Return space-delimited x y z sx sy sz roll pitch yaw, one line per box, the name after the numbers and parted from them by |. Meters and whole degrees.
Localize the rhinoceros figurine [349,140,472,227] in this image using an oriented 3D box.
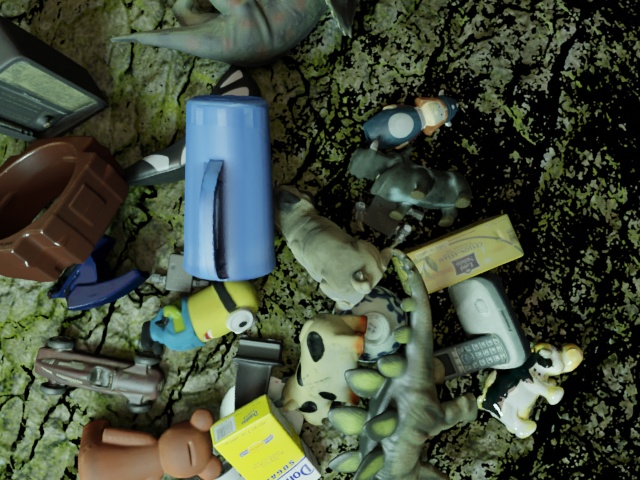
0.137 -0.090 0.802 0.190 0.073 0.112 14 56 -10 | rhinoceros figurine

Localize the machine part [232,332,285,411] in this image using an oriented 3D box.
-0.100 0.216 0.821 0.084 0.039 0.139 12 70 -4 | machine part

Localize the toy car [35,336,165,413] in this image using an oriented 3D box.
-0.341 0.205 0.826 0.202 0.053 0.089 12 93 -2 | toy car

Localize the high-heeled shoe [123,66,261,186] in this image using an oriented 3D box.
-0.205 -0.173 0.814 0.249 0.086 0.145 -16 86 -4 | high-heeled shoe

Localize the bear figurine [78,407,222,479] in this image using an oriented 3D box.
-0.253 0.317 0.808 0.196 0.132 0.120 -14 92 -18 | bear figurine

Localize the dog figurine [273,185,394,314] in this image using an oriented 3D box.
-0.004 0.000 0.772 0.190 0.172 0.121 42 79 -7 | dog figurine

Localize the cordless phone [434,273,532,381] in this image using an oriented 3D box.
0.211 0.139 0.821 0.184 0.089 0.146 -25 90 19 | cordless phone

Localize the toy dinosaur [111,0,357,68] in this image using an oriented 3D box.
-0.084 -0.331 0.790 0.405 0.131 0.192 -35 88 1 | toy dinosaur

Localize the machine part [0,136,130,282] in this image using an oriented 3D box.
-0.382 -0.045 0.749 0.202 0.087 0.201 4 57 28 | machine part

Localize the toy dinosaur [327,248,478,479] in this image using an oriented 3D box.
0.114 0.234 0.734 0.198 0.105 0.470 -3 105 -35 | toy dinosaur

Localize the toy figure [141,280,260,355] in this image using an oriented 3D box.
-0.179 0.114 0.812 0.180 0.082 0.089 -17 89 2 | toy figure

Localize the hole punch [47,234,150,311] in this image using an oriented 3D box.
-0.319 0.061 0.790 0.092 0.142 0.116 39 81 -7 | hole punch

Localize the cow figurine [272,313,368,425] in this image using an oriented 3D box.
0.000 0.193 0.782 0.127 0.085 0.194 9 120 9 | cow figurine

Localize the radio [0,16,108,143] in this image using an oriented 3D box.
-0.409 -0.207 0.738 0.131 0.229 0.073 -33 86 3 | radio

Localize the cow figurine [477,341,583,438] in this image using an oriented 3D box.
0.319 0.209 0.823 0.098 0.068 0.167 38 89 5 | cow figurine

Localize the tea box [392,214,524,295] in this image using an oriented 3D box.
0.200 0.024 0.804 0.170 0.098 0.068 -23 88 1 | tea box

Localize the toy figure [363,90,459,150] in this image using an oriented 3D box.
0.145 -0.183 0.827 0.154 0.058 0.064 -20 128 -2 | toy figure

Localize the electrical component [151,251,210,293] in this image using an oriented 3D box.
-0.216 0.049 0.840 0.094 0.021 0.063 7 90 1 | electrical component

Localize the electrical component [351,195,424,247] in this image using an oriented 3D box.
0.101 -0.035 0.830 0.102 0.045 0.078 33 91 0 | electrical component
